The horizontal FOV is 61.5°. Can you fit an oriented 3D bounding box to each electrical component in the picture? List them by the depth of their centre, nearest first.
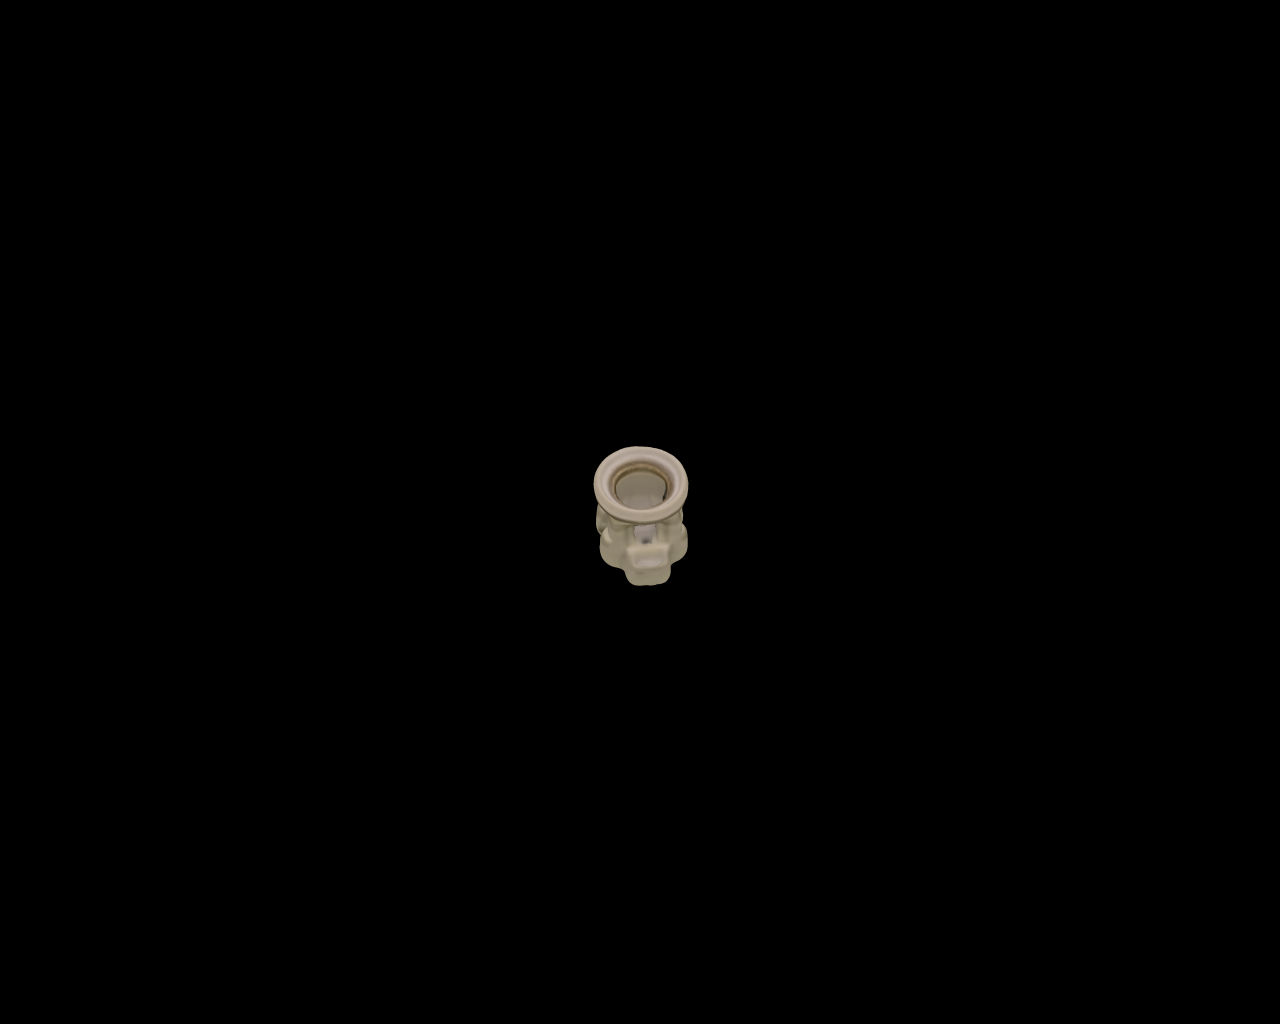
[{"bbox_3d":[0.001,-0.003,0.650,0.058,0.078,0.056,-5,-39,-4],"label":"electrical component"}]
